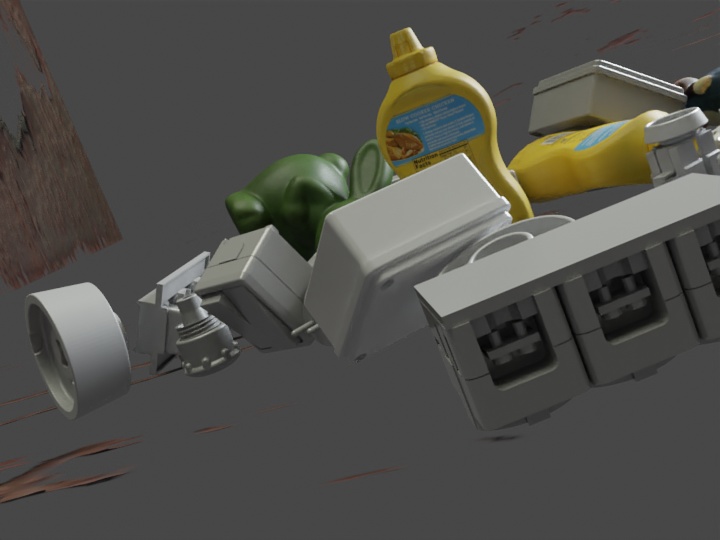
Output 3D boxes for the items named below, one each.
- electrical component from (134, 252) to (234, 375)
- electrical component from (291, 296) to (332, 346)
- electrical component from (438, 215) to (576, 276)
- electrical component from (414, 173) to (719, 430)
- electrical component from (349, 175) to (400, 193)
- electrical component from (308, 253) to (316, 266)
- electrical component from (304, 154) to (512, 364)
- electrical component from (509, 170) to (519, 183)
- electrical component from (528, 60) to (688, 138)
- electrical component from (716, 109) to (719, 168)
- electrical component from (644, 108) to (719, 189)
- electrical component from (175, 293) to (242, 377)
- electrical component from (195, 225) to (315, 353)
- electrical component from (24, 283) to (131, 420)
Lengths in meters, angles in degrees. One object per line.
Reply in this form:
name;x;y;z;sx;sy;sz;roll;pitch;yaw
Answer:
electrical component;-0.143;0.037;0.936;0.063;0.078;0.121;10;15;8
electrical component;-0.014;0.029;0.762;0.079;0.043;0.077;-29;11;-37
electrical component;0.092;0.015;0.603;0.099;0.064;0.099;-26;20;11
electrical component;0.110;0.014;0.490;0.150;0.061;0.089;-22;9;-2
electrical component;0.028;-0.061;1.142;0.121;0.063;0.079;-17;10;30
electrical component;0.000;0.000;0.878;0.080;0.051;0.080;-21;9;3
electrical component;0.028;-0.006;0.677;0.109;0.056;0.108;-26;-24;-25
electrical component;0.114;-0.054;0.942;0.066;0.047;0.077;-23;9;-6
electrical component;0.237;-0.151;1.036;0.109;0.056;0.109;13;-8;-22
electrical component;0.252;-0.079;0.708;0.035;0.061;0.035;-21;9;3
electrical component;0.243;-0.089;0.811;0.066;0.055;0.048;-27;10;-29
electrical component;-0.124;0.050;0.841;0.048;0.062;0.048;-21;8;3
electrical component;-0.067;0.023;0.811;0.062;0.096;0.061;-13;41;45
electrical component;-0.226;0.062;0.883;0.060;0.108;0.108;-20;7;-30
